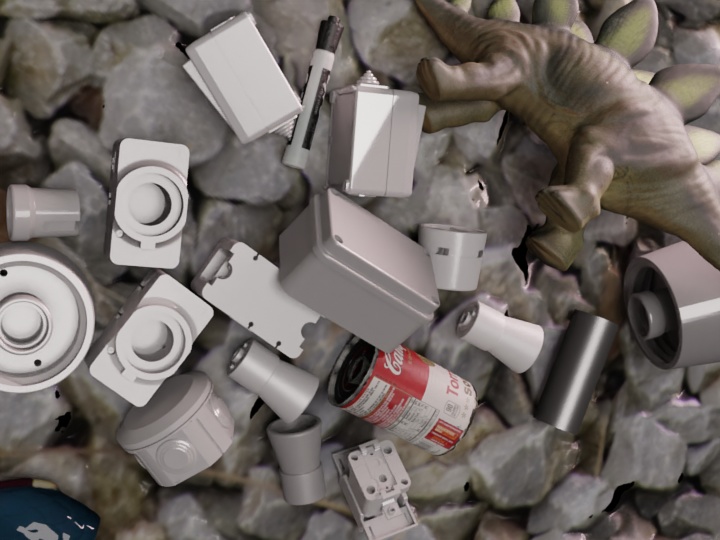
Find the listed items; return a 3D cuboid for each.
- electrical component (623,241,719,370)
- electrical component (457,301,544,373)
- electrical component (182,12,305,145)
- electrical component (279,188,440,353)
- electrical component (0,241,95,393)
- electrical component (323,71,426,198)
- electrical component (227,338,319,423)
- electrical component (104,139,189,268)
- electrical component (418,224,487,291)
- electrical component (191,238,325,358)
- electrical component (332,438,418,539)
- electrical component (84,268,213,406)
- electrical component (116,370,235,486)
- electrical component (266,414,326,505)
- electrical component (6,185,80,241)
[{"bbox_3d":[0.264,0.033,0.915,0.060,0.108,0.108,-13,100,-12],"label":"electrical component"},{"bbox_3d":[0.114,0.053,0.898,0.065,0.044,0.044,27,87,-15],"label":"electrical component"},{"bbox_3d":[-0.084,-0.135,0.793,0.061,0.061,0.096,-30,105,1],"label":"electrical component"},{"bbox_3d":[0.000,0.000,0.811,0.113,0.078,0.057,32,119,-26],"label":"electrical component"},{"bbox_3d":[-0.240,0.036,0.762,0.108,0.060,0.108,-2,97,-19],"label":"electrical component"},{"bbox_3d":[0.012,-0.105,0.834,0.061,0.062,0.096,3,95,-19],"label":"electrical component"},{"bbox_3d":[-0.070,0.084,0.837,0.065,0.044,0.044,37,84,-14],"label":"electrical component"},{"bbox_3d":[-0.156,-0.049,0.785,0.050,0.056,0.089,5,94,-20],"label":"electrical component"},{"bbox_3d":[0.073,-0.010,0.870,0.055,0.055,0.047,4,98,-19],"label":"electrical component"},{"bbox_3d":[-0.078,0.020,0.819,0.089,0.056,0.050,37,83,-19],"label":"electrical component"},{"bbox_3d":[0.013,0.170,0.856,0.042,0.063,0.081,-17,59,-18],"label":"electrical component"},{"bbox_3d":[-0.156,0.049,0.795,0.050,0.056,0.089,39,83,-19],"label":"electrical component"},{"bbox_3d":[-0.135,0.116,0.798,0.080,0.080,0.051,-37,111,-12],"label":"electrical component"},{"bbox_3d":[-0.048,0.152,0.853,0.044,0.044,0.065,-12,104,-18],"label":"electrical component"},{"bbox_3d":[-0.227,-0.041,0.770,0.046,0.040,0.040,-2,96,-25],"label":"electrical component"}]
